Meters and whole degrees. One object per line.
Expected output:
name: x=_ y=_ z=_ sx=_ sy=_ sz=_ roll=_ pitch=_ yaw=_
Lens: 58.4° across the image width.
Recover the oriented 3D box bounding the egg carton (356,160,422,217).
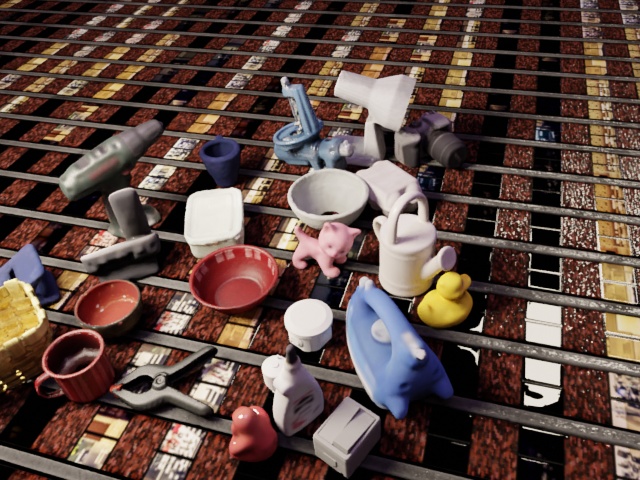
egg carton: x=0.142 y=-0.107 z=1.210 sx=0.107 sy=0.069 sz=0.149 roll=-29 pitch=47 yaw=-24

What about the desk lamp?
desk lamp: x=0.112 y=-0.277 z=1.295 sx=0.203 sy=0.214 sz=0.118 roll=7 pitch=43 yaw=13

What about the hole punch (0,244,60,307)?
hole punch: x=-0.550 y=0.076 z=1.057 sx=0.101 sy=0.091 sz=0.108 roll=-27 pitch=46 yaw=-22

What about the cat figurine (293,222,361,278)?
cat figurine: x=0.010 y=0.004 z=1.064 sx=0.127 sy=0.118 sz=0.067 roll=13 pitch=45 yaw=19

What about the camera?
camera: x=0.261 y=-0.223 z=1.306 sx=0.143 sy=0.101 sz=0.136 roll=-21 pitch=44 yaw=-17

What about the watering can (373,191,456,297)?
watering can: x=0.160 y=0.002 z=0.994 sx=0.172 sy=0.194 sz=0.101 roll=17 pitch=46 yaw=23

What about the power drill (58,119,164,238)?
power drill: x=-0.400 y=-0.117 z=1.170 sx=0.230 sy=0.209 sz=0.075 roll=-33 pitch=49 yaw=-28

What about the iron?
iron: x=0.101 y=0.138 z=0.888 sx=0.119 sy=0.142 sz=0.257 roll=-19 pitch=44 yaw=-15

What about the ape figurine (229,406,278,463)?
ape figurine: x=-0.098 y=0.265 z=0.802 sx=0.076 sy=0.092 sz=0.078 roll=28 pitch=51 yaw=31

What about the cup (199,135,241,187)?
cup: x=-0.221 y=-0.177 z=1.305 sx=0.092 sy=0.095 sz=0.117 roll=-10 pitch=42 yaw=-6

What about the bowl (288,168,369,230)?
bowl: x=0.019 y=-0.071 z=1.179 sx=0.167 sy=0.075 sz=0.167 roll=-3 pitch=42 yaw=3

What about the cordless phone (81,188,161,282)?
cordless phone: x=-0.382 y=-0.012 z=1.068 sx=0.148 sy=0.185 sz=0.094 roll=-23 pitch=45 yaw=-19

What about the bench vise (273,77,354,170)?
bench vise: x=-0.016 y=-0.253 z=1.276 sx=0.207 sy=0.220 sz=0.121 roll=9 pitch=44 yaw=15

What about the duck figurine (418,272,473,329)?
duck figurine: x=0.214 y=0.094 z=0.967 sx=0.105 sy=0.086 sz=0.077 roll=-24 pitch=45 yaw=-20

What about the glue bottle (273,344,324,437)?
glue bottle: x=-0.035 y=0.204 z=0.803 sx=0.078 sy=0.173 sz=0.037 roll=-34 pitch=49 yaw=-28
